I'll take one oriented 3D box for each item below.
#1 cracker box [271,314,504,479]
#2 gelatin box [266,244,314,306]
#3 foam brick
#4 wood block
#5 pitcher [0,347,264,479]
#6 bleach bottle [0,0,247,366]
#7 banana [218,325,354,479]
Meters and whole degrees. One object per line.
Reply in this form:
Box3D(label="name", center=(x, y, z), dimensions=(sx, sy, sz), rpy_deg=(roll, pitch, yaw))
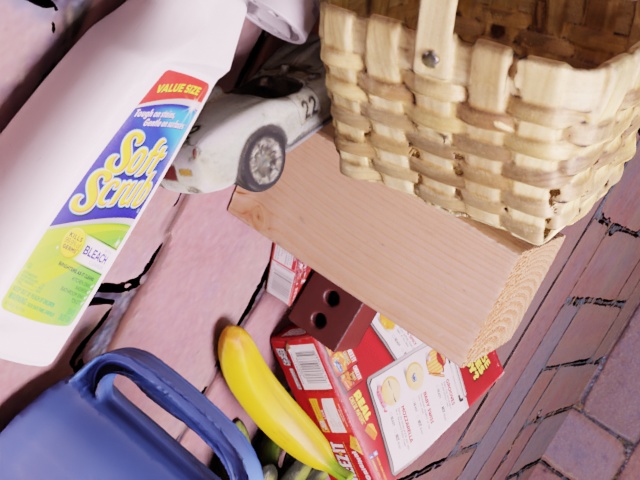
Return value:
Box3D(label="cracker box", center=(0.068, 0.112, 1.012), dimensions=(0.213, 0.072, 0.164), rpy_deg=(-35, 108, -41))
Box3D(label="gelatin box", center=(-0.006, 0.001, 0.875), dimensions=(0.073, 0.030, 0.089), rpy_deg=(-35, 149, -41))
Box3D(label="foam brick", center=(0.020, 0.046, 0.878), dimensions=(0.078, 0.053, 0.051), rpy_deg=(-61, 159, 16))
Box3D(label="wood block", center=(0.051, -0.011, 0.747), dimensions=(0.090, 0.206, 0.091), rpy_deg=(-15, 133, -57))
Box3D(label="pitcher", center=(-0.094, 0.193, 0.678), dimensions=(0.144, 0.243, 0.149), rpy_deg=(-47, 161, -28))
Box3D(label="bleach bottle", center=(-0.114, -0.059, 0.554), dimensions=(0.251, 0.068, 0.102), rpy_deg=(-58, 157, -3))
Box3D(label="banana", center=(-0.039, 0.135, 0.908), dimensions=(0.197, 0.070, 0.037), rpy_deg=(53, 53, -31))
